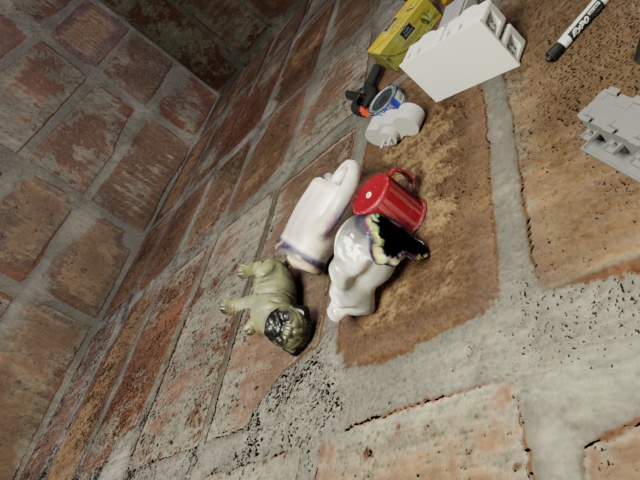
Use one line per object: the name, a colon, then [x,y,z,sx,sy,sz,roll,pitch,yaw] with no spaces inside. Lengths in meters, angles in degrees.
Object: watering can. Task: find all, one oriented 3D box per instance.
watering can: [0.003,-0.050,0.985,0.224,0.104,0.348,-60,8,0]

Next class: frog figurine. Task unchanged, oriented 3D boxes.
frog figurine: [0.059,0.039,0.753,0.156,0.123,0.139,-47,-9,36]
